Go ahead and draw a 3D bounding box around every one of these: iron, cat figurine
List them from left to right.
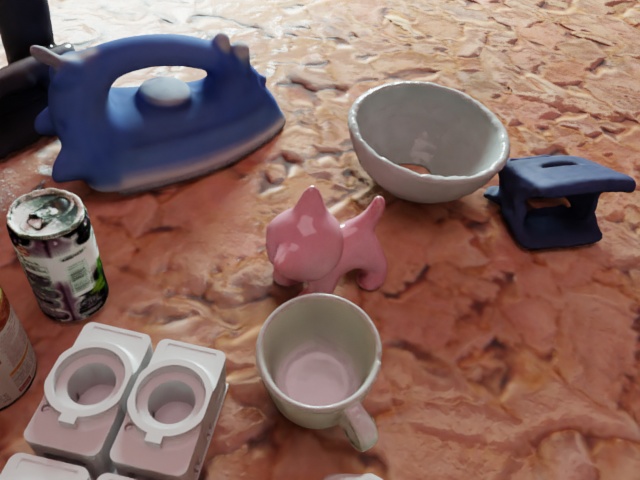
[{"bbox_3d":[-0.147,-0.146,0.568,0.259,0.141,0.118,-19,54,-24],"label":"iron"},{"bbox_3d":[0.004,0.002,0.478,0.128,0.118,0.067,-24,56,-27],"label":"cat figurine"}]

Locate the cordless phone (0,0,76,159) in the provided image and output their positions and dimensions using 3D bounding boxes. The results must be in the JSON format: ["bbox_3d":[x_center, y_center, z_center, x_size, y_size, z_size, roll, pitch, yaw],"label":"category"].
[{"bbox_3d":[-0.311,-0.186,0.547,0.094,0.185,0.148,29,51,17],"label":"cordless phone"}]

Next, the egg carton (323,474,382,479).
[{"bbox_3d":[0.047,0.210,0.333,0.150,0.069,0.107,26,50,14],"label":"egg carton"}]

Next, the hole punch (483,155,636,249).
[{"bbox_3d":[0.240,-0.055,0.583,0.109,0.091,0.101,-6,50,-14],"label":"hole punch"}]

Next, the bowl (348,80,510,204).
[{"bbox_3d":[0.108,-0.092,0.606,0.167,0.075,0.167,5,48,-5],"label":"bowl"}]
